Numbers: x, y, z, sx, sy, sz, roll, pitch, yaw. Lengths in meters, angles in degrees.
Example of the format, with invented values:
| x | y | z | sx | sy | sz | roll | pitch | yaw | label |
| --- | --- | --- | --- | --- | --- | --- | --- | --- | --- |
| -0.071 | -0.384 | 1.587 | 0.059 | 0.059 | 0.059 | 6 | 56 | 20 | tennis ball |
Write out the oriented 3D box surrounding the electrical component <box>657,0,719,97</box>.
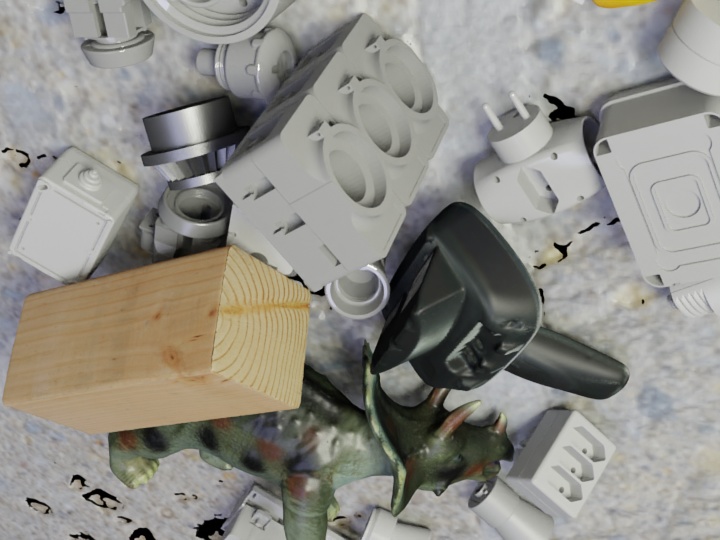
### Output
| x | y | z | sx | sy | sz | roll | pitch | yaw | label |
| --- | --- | --- | --- | --- | --- | --- | --- | --- | --- |
| 0.237 | -0.118 | 0.568 | 0.138 | 0.052 | 0.073 | 24 | 132 | 1 | electrical component |

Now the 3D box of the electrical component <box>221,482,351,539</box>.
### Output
| x | y | z | sx | sy | sz | roll | pitch | yaw | label |
| --- | --- | --- | --- | --- | --- | --- | --- | --- | --- |
| -0.066 | 0.259 | 0.989 | 0.121 | 0.063 | 0.078 | 32 | 132 | -6 | electrical component |

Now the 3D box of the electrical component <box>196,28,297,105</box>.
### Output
| x | y | z | sx | sy | sz | roll | pitch | yaw | label |
| --- | --- | --- | --- | --- | --- | --- | --- | --- | --- |
| -0.074 | -0.131 | 0.687 | 0.062 | 0.048 | 0.048 | 9 | 130 | 24 | electrical component |

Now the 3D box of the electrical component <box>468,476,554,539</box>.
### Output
| x | y | z | sx | sy | sz | roll | pitch | yaw | label |
| --- | --- | --- | --- | --- | --- | --- | --- | --- | --- |
| 0.121 | 0.200 | 0.882 | 0.065 | 0.044 | 0.044 | 42 | 130 | -8 | electrical component |

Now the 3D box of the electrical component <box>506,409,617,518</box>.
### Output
| x | y | z | sx | sy | sz | roll | pitch | yaw | label |
| --- | --- | --- | --- | --- | --- | --- | --- | --- | --- |
| 0.143 | 0.146 | 0.818 | 0.047 | 0.065 | 0.077 | 41 | 159 | -14 | electrical component |

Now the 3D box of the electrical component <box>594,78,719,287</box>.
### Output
| x | y | z | sx | sy | sz | roll | pitch | yaw | label |
| --- | --- | --- | --- | --- | --- | --- | --- | --- | --- |
| 0.192 | -0.054 | 0.635 | 0.078 | 0.057 | 0.113 | -12 | 122 | 29 | electrical component |

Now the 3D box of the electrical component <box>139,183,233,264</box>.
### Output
| x | y | z | sx | sy | sz | roll | pitch | yaw | label |
| --- | --- | --- | --- | --- | --- | --- | --- | --- | --- |
| -0.118 | -0.031 | 0.777 | 0.078 | 0.058 | 0.057 | 21 | 135 | 5 | electrical component |

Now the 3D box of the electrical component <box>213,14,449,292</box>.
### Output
| x | y | z | sx | sy | sz | roll | pitch | yaw | label |
| --- | --- | --- | --- | --- | --- | --- | --- | --- | --- |
| -0.008 | -0.074 | 0.634 | 0.062 | 0.150 | 0.089 | -25 | 115 | 37 | electrical component |

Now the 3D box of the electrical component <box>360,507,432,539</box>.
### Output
| x | y | z | sx | sy | sz | roll | pitch | yaw | label |
| --- | --- | --- | --- | --- | --- | --- | --- | --- | --- |
| 0.030 | 0.239 | 0.947 | 0.055 | 0.045 | 0.045 | 23 | 132 | 3 | electrical component |

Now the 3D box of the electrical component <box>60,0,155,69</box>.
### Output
| x | y | z | sx | sy | sz | roll | pitch | yaw | label |
| --- | --- | --- | --- | --- | --- | --- | --- | --- | --- |
| -0.160 | -0.163 | 0.694 | 0.066 | 0.048 | 0.055 | 5 | 121 | 18 | electrical component |

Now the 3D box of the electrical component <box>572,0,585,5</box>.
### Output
| x | y | z | sx | sy | sz | roll | pitch | yaw | label |
| --- | --- | --- | --- | --- | --- | --- | --- | --- | --- |
| 0.079 | -0.202 | 0.555 | 0.121 | 0.063 | 0.078 | 25 | 132 | 1 | electrical component |

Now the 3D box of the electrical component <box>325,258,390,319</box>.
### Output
| x | y | z | sx | sy | sz | roll | pitch | yaw | label |
| --- | --- | --- | --- | --- | --- | --- | --- | --- | --- |
| 0.000 | 0.000 | 0.749 | 0.044 | 0.065 | 0.044 | 1 | 116 | 3 | electrical component |

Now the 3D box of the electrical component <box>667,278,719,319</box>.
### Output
| x | y | z | sx | sy | sz | roll | pitch | yaw | label |
| --- | --- | --- | --- | --- | --- | --- | --- | --- | --- |
| 0.233 | 0.008 | 0.679 | 0.081 | 0.043 | 0.043 | -24 | 116 | 35 | electrical component |

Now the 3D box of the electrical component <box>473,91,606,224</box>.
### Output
| x | y | z | sx | sy | sz | roll | pitch | yaw | label |
| --- | --- | --- | --- | --- | --- | --- | --- | --- | --- |
| 0.104 | -0.075 | 0.662 | 0.077 | 0.043 | 0.079 | -21 | 118 | 33 | electrical component |

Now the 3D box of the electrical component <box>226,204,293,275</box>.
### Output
| x | y | z | sx | sy | sz | roll | pitch | yaw | label |
| --- | --- | --- | --- | --- | --- | --- | --- | --- | --- |
| -0.054 | -0.053 | 0.734 | 0.050 | 0.055 | 0.089 | 20 | 132 | 5 | electrical component |

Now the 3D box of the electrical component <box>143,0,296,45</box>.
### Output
| x | y | z | sx | sy | sz | roll | pitch | yaw | label |
| --- | --- | --- | --- | --- | --- | --- | --- | --- | --- |
| -0.087 | -0.186 | 0.635 | 0.108 | 0.060 | 0.108 | 11 | 131 | 13 | electrical component |

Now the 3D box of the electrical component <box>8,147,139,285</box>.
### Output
| x | y | z | sx | sy | sz | roll | pitch | yaw | label |
| --- | --- | --- | --- | --- | --- | --- | --- | --- | --- |
| -0.210 | -0.044 | 0.804 | 0.062 | 0.061 | 0.096 | 31 | 126 | -7 | electrical component |
